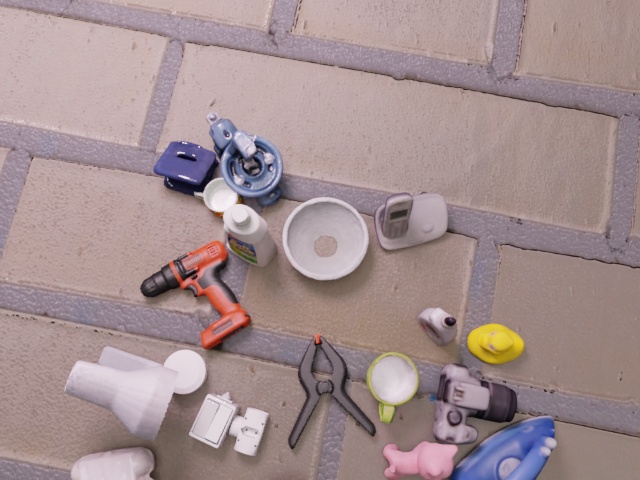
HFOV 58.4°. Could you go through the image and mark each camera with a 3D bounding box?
[{"bbox_3d":[0.286,0.308,1.049,0.136,0.101,0.143,11,77,3],"label":"camera"}]

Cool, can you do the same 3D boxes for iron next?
[{"bbox_3d":[0.342,0.403,1.005,0.258,0.141,0.118,-41,80,-9],"label":"iron"}]

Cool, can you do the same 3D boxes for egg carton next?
[{"bbox_3d":[-0.371,0.435,1.033,0.150,0.069,0.107,-11,76,-3],"label":"egg carton"}]

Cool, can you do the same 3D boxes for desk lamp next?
[{"bbox_3d":[-0.337,0.262,1.001,0.203,0.213,0.118,17,77,4],"label":"desk lamp"}]

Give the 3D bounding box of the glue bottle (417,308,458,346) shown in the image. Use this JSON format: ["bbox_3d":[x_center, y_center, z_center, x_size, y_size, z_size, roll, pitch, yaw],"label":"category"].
[{"bbox_3d":[0.223,0.155,1.049,0.037,0.173,0.078,-43,80,-9],"label":"glue bottle"}]

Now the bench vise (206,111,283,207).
[{"bbox_3d":[-0.162,-0.168,1.103,0.207,0.220,0.121,33,79,8],"label":"bench vise"}]

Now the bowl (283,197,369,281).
[{"bbox_3d":[0.010,0.004,1.136,0.167,0.075,0.167,0,76,0],"label":"bowl"}]

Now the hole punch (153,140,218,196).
[{"bbox_3d":[-0.272,-0.153,1.165,0.108,0.091,0.101,15,77,4],"label":"hole punch"}]

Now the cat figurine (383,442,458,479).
[{"bbox_3d":[0.180,0.398,1.018,0.128,0.118,0.067,-7,76,-2],"label":"cat figurine"}]

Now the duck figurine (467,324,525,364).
[{"bbox_3d":[0.339,0.195,1.084,0.104,0.086,0.077,7,76,2],"label":"duck figurine"}]

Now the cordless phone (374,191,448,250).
[{"bbox_3d":[0.179,-0.052,1.093,0.147,0.185,0.094,-16,77,-4],"label":"cordless phone"}]
